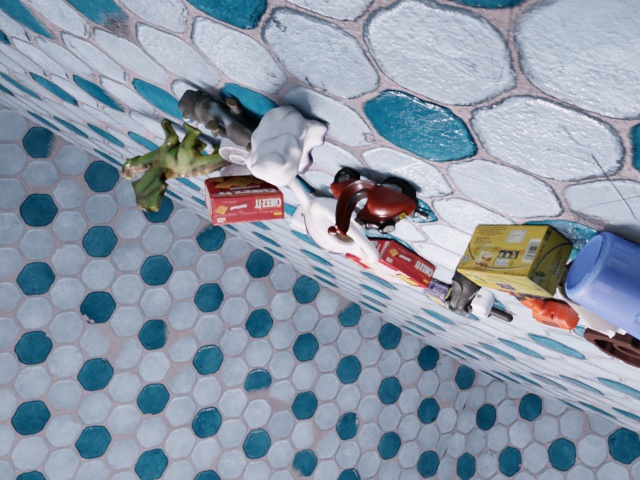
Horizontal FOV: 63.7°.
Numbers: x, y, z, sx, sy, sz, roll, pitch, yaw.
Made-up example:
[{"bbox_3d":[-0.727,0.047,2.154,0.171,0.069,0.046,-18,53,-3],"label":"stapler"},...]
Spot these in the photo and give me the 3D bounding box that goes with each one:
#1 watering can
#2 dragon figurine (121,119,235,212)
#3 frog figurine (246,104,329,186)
[{"bbox_3d":[0.004,-0.063,1.256,0.347,0.105,0.223,42,170,-1],"label":"watering can"},{"bbox_3d":[-0.351,-0.164,1.272,0.413,0.245,0.120,22,163,36],"label":"dragon figurine"},{"bbox_3d":[-0.073,-0.145,0.824,0.135,0.162,0.122,-31,93,40],"label":"frog figurine"}]
